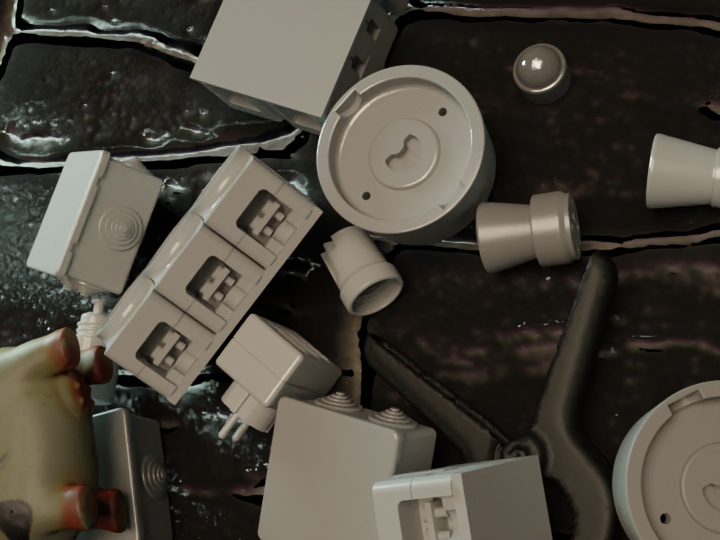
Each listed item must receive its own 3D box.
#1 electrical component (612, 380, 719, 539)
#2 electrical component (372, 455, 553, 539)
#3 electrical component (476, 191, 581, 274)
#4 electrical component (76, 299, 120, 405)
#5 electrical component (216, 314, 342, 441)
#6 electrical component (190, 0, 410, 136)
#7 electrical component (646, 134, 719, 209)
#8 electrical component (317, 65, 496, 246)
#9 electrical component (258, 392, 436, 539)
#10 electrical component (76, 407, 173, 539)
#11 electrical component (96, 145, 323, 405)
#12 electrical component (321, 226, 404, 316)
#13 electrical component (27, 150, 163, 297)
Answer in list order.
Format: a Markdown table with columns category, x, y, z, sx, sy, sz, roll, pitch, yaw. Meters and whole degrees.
| category | x | y | z | sx | sy | sz | roll | pitch | yaw |
| --- | --- | --- | --- | --- | --- | --- | --- | --- | --- |
| electrical component | 0.186 | 0.115 | 0.567 | 0.108 | 0.060 | 0.108 | 0 | 79 | -1 |
| electrical component | 0.059 | 0.179 | 0.562 | 0.062 | 0.089 | 0.150 | -14 | 80 | 33 |
| electrical component | 0.102 | -0.023 | 0.649 | 0.055 | 0.045 | 0.045 | -7 | 74 | 20 |
| electrical component | -0.186 | 0.059 | 0.745 | 0.040 | 0.040 | 0.078 | 1 | 77 | 22 |
| electrical component | -0.061 | 0.076 | 0.677 | 0.047 | 0.066 | 0.076 | 38 | 92 | 25 |
| electrical component | -0.023 | -0.191 | 0.734 | 0.105 | 0.060 | 0.186 | 20 | 85 | 25 |
| electrical component | 0.201 | -0.054 | 0.621 | 0.065 | 0.044 | 0.044 | 8 | 80 | 18 |
| electrical component | 0.034 | -0.067 | 0.679 | 0.108 | 0.060 | 0.108 | -5 | 75 | 20 |
| electrical component | -0.007 | 0.126 | 0.637 | 0.100 | 0.048 | 0.099 | 11 | 94 | 36 |
| electrical component | -0.176 | 0.146 | 0.714 | 0.100 | 0.048 | 0.099 | -17 | 71 | 17 |
| electrical component | -0.098 | -0.001 | 0.689 | 0.062 | 0.089 | 0.150 | 37 | 93 | -12 |
| electrical component | 0.000 | 0.000 | 0.688 | 0.040 | 0.040 | 0.046 | -37 | 61 | 9 |
| electrical component | -0.183 | -0.032 | 0.743 | 0.100 | 0.048 | 0.099 | 9 | 78 | 60 |
